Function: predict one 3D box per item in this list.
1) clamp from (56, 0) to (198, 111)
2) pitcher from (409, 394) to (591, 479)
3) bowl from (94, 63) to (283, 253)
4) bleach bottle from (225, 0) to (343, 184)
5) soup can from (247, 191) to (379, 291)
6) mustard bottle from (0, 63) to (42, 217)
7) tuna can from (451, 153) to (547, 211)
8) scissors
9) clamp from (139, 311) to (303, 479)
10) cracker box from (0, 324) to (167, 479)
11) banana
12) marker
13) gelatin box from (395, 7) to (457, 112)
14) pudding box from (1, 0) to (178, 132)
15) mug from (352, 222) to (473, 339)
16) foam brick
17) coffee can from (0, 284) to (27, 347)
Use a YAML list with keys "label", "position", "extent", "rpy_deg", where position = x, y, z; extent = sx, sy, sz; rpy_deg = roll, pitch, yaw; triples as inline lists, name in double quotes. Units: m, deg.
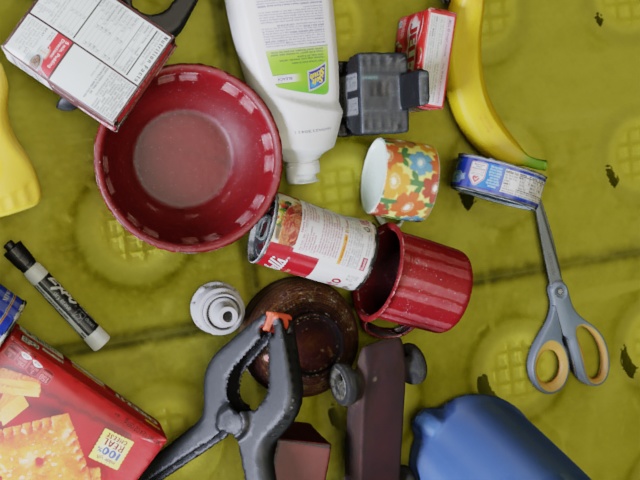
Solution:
- label: "clamp"
  position: [-0.173, -0.184, 0.913]
  extent: [0.171, 0.039, 0.120]
  rpy_deg: [-16, 99, -10]
- label: "pitcher"
  position: [0.181, 0.236, 0.944]
  extent: [0.149, 0.243, 0.145]
  rpy_deg: [-5, 98, -10]
- label: "bowl"
  position: [-0.116, -0.071, 0.929]
  extent: [0.162, 0.055, 0.162]
  rpy_deg: [-1, 94, -14]
- label: "bleach bottle"
  position: [-0.036, -0.174, 0.943]
  extent: [0.102, 0.068, 0.251]
  rpy_deg: [-8, 99, -14]
- label: "soup can"
  position: [-0.006, 0.001, 0.962]
  extent: [0.102, 0.069, 0.068]
  rpy_deg: [17, 90, -18]
- label: "mustard bottle"
  position: [-0.300, -0.108, 0.872]
  extent: [0.096, 0.058, 0.191]
  rpy_deg: [-17, 99, -12]
- label: "tuna can"
  position: [0.166, -0.054, 0.999]
  extent: [0.086, 0.086, 0.034]
  rpy_deg: [15, 91, -17]
- label: "scissors"
  position: [0.224, 0.067, 1.062]
  extent: [0.096, 0.016, 0.201]
  rpy_deg: [-32, 102, -12]
- label: "clamp"
  position: [-0.062, 0.166, 0.918]
  extent: [0.165, 0.036, 0.210]
  rpy_deg: [28, 95, 26]
- label: "cracker box"
  position: [-0.259, 0.203, 0.903]
  extent: [0.164, 0.072, 0.213]
  rpy_deg: [38, 84, -15]
- label: "banana"
  position: [0.150, -0.147, 0.998]
  extent: [0.070, 0.037, 0.198]
  rpy_deg: [-19, 110, 17]
- label: "marker"
  position: [-0.229, 0.047, 0.926]
  extent: [0.020, 0.020, 0.121]
  rpy_deg: [-43, 104, -9]
- label: "gelatin box"
  position: [0.092, -0.163, 0.974]
  extent: [0.030, 0.073, 0.089]
  rpy_deg: [6, 93, -17]
- label: "pudding box"
  position: [-0.186, -0.156, 0.867]
  extent: [0.113, 0.039, 0.090]
  rpy_deg: [34, 83, -3]
- label: "mug"
  position: [0.082, 0.048, 0.988]
  extent: [0.081, 0.093, 0.117]
  rpy_deg: [16, 120, -22]
- label: "foam brick"
  position: [-0.027, 0.198, 0.967]
  extent: [0.053, 0.078, 0.051]
  rpy_deg: [9, 92, -14]
- label: "coffee can"
  position: [-0.324, 0.050, 0.855]
  extent: [0.140, 0.103, 0.103]
  rpy_deg: [39, 83, -16]
